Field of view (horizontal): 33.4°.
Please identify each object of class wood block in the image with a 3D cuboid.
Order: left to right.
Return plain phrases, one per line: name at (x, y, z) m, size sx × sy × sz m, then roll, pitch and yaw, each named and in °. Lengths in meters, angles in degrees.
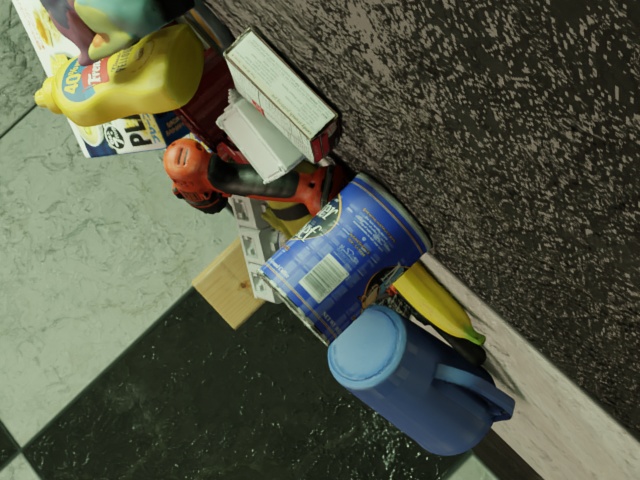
wood block at (-0.079, 0.023, 1.530) m, size 0.091 × 0.206 × 0.090 m, roll 47°, pitch 175°, yaw -6°

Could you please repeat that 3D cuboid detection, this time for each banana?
banana at (0.103, 0.038, 1.154) m, size 0.198 × 0.037 × 0.070 m, roll 45°, pitch 157°, yaw -3°

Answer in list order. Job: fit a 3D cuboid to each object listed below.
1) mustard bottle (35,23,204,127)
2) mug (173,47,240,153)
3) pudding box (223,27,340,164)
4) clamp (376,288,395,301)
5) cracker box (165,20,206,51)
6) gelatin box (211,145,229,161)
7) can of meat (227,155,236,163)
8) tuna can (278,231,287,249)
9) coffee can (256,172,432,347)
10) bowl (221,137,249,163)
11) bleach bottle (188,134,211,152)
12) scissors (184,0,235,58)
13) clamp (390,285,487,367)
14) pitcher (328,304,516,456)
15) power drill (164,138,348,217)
mustard bottle at (-0.215, -0.162, 1.098) m, size 0.192 × 0.096 × 0.058 m, roll -8°, pitch 142°, yaw 27°
mug at (-0.105, -0.145, 1.133) m, size 0.117 × 0.081 × 0.093 m, roll 45°, pitch 175°, yaw 15°
pudding box at (-0.031, -0.125, 0.945) m, size 0.113 × 0.039 × 0.090 m, roll 44°, pitch 174°, yaw 7°
clamp at (0.035, 0.029, 1.385) m, size 0.210 × 0.036 × 0.164 m, roll 37°, pitch 144°, yaw 40°
cracker box at (-0.207, -0.234, 1.337) m, size 0.164 × 0.072 × 0.213 m, roll 45°, pitch 174°, yaw 8°
gelatin box at (-0.113, -0.112, 1.511) m, size 0.030 × 0.073 × 0.089 m, roll 42°, pitch 173°, yaw 31°
can of meat at (-0.068, -0.085, 1.449) m, size 0.083 × 0.057 × 0.102 m, roll 48°, pitch 175°, yaw -36°
tuna can at (-0.009, 0.002, 1.313) m, size 0.086 × 0.086 × 0.034 m, roll 47°, pitch 150°, yaw -12°
coffee can at (0.023, 0.019, 1.034) m, size 0.103 × 0.140 × 0.103 m, roll 46°, pitch 175°, yaw 5°
bowl at (-0.088, -0.126, 1.307) m, size 0.162 × 0.055 × 0.162 m, roll 46°, pitch 175°, yaw 5°
bleach bottle at (-0.163, -0.166, 1.563) m, size 0.103 × 0.068 × 0.251 m, roll 44°, pitch 172°, yaw 16°
scissors at (-0.072, -0.169, 1.054) m, size 0.202 × 0.016 × 0.096 m, roll 46°, pitch 175°, yaw 0°
clamp at (0.124, 0.080, 1.270) m, size 0.120 × 0.039 × 0.171 m, roll 32°, pitch 168°, yaw 50°
pitcher at (0.123, 0.172, 1.324) m, size 0.242 × 0.149 × 0.145 m, roll 38°, pitch -162°, yaw -47°
power drill at (-0.064, -0.052, 1.143) m, size 0.188 × 0.057 × 0.184 m, roll 8°, pitch 170°, yaw 7°
